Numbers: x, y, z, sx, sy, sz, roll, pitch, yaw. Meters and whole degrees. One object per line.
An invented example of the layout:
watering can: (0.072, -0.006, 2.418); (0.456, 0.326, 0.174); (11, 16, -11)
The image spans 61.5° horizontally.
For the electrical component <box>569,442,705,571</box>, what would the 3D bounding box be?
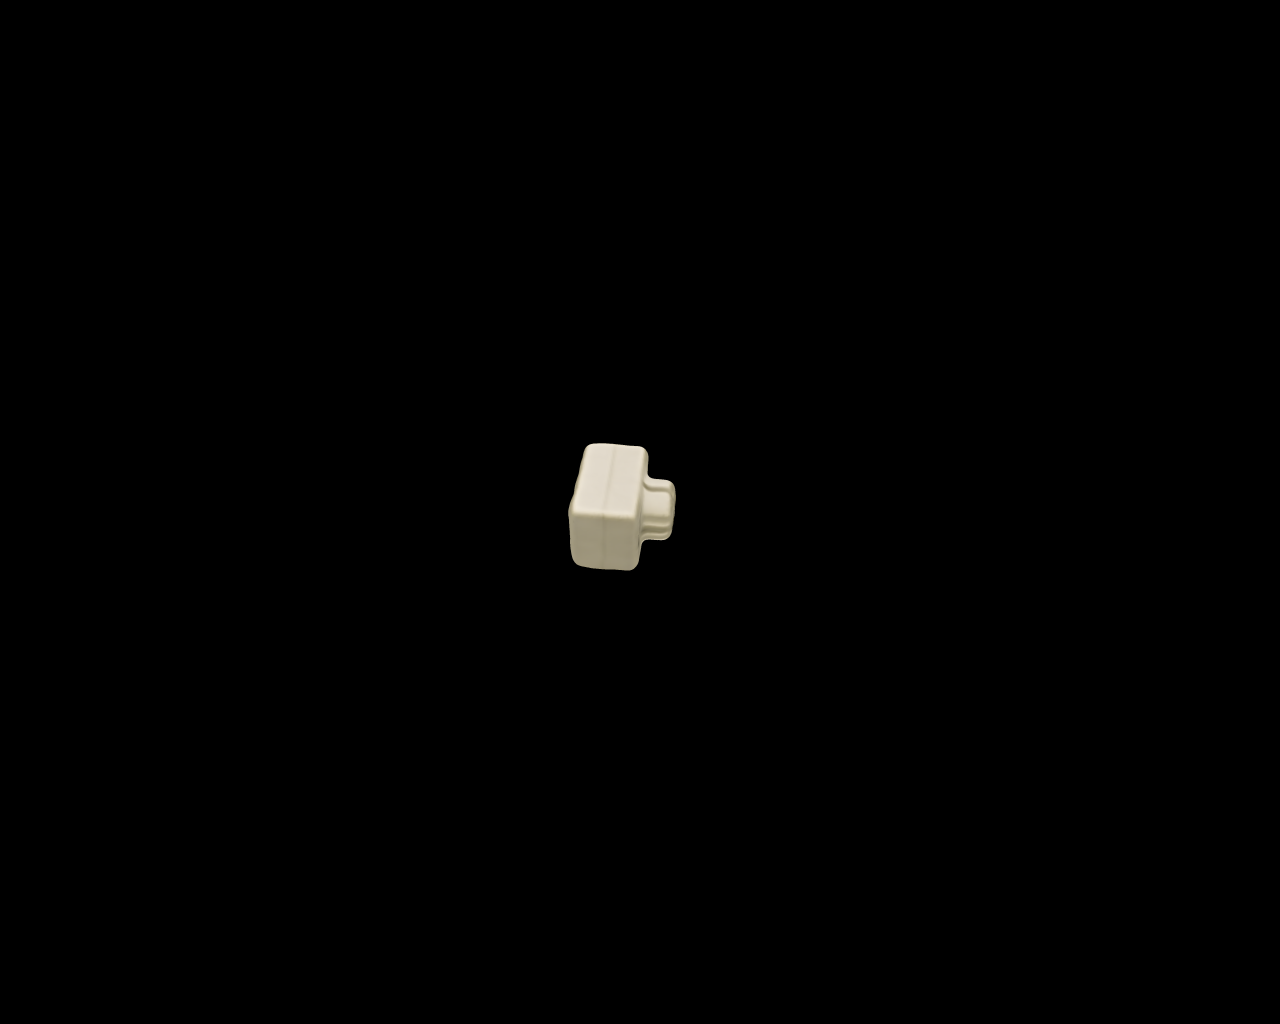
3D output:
electrical component: (0.001, -0.003, 0.650); (0.077, 0.047, 0.066); (4, 44, 4)
